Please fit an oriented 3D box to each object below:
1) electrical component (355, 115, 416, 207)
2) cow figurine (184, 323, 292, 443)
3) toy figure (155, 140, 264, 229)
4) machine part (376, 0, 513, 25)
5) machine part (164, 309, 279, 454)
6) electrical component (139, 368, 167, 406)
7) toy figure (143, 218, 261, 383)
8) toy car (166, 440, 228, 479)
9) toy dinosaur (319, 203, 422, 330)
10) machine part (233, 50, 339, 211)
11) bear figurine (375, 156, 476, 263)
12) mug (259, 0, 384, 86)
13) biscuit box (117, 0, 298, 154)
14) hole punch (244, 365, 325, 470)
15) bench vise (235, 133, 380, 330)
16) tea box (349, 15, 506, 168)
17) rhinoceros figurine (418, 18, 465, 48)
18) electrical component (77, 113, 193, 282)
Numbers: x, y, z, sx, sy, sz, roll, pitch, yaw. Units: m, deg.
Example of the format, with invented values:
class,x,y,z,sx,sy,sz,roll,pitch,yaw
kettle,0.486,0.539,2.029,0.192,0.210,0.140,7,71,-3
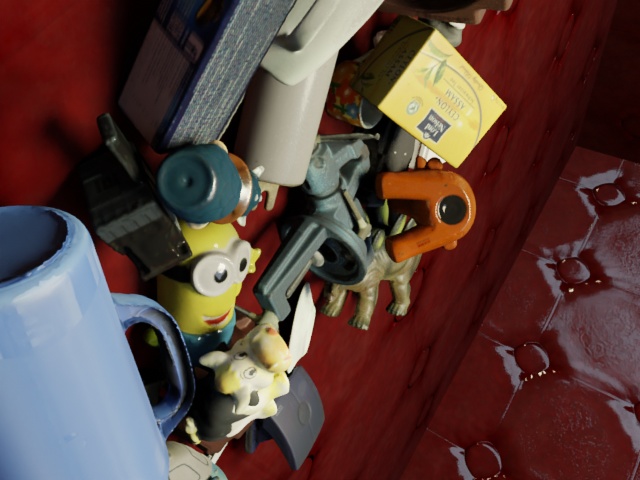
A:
class,x,y,z,sx,sy,sz,roll,pitch,yaw
electrical component,0.087,-0.115,0.776,0.115,0.058,0.134,-10,120,-57
cow figurine,-0.083,0.137,0.504,0.098,0.068,0.167,-26,156,-30
toy figure,-0.082,-0.044,0.431,0.064,0.058,0.154,-44,178,5
machine part,0.073,-0.277,0.449,0.201,0.202,0.087,25,86,-63
machine part,-0.111,0.173,0.655,0.179,0.056,0.179,-43,147,-37
electrical component,-0.182,0.175,0.535,0.102,0.045,0.078,2,111,-62
toy figure,-0.121,0.057,0.512,0.082,0.089,0.180,-62,172,-56
toy car,-0.176,0.276,0.587,0.161,0.109,0.102,-13,101,-45
toy dinosaur,0.119,0.024,0.905,0.471,0.105,0.198,-16,123,-63
machine part,-0.031,-0.142,0.511,0.079,0.079,0.243,-14,125,-58
bear figurine,0.129,-0.053,0.729,0.196,0.132,0.120,-120,-161,-76
mug,-0.008,-0.170,0.413,0.080,0.110,0.107,30,116,-25
biscuit box,-0.067,-0.152,0.366,0.063,0.059,0.202,-22,157,-54
hole punch,-0.049,0.252,0.781,0.142,0.092,0.115,-47,146,-51
bench vise,-0.010,-0.004,0.625,0.240,0.129,0.223,-55,150,-29
tea box,0.126,-0.164,0.614,0.169,0.068,0.098,21,111,-44
rhinoceros figurine,0.135,-0.317,0.617,0.112,0.073,0.190,-30,115,-51
electrical component,-0.141,-0.031,0.390,0.048,0.075,0.119,-28,150,-5
